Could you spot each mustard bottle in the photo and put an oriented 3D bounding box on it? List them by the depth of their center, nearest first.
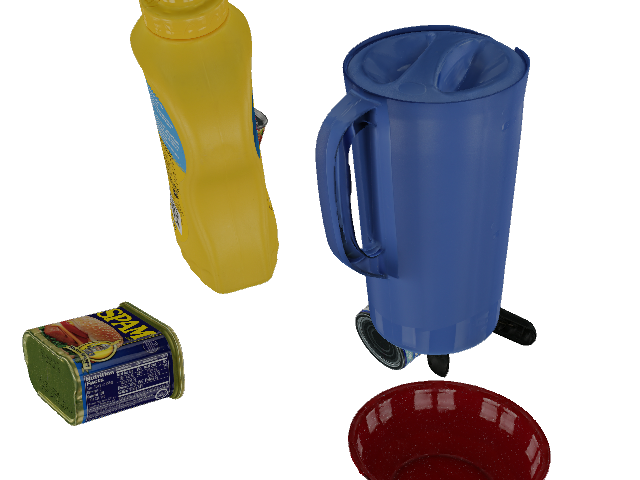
[{"bbox_3d":[-0.060,-0.066,0.552,0.058,0.096,0.191,-14,-41,-8],"label":"mustard bottle"}]

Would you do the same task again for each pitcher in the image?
[{"bbox_3d":[0.080,-0.030,0.820,0.149,0.243,0.145,0,34,6],"label":"pitcher"}]

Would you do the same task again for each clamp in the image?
[{"bbox_3d":[0.127,0.059,1.039,0.120,0.039,0.171,-4,43,-27],"label":"clamp"}]

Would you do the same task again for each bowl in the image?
[{"bbox_3d":[0.102,0.183,0.868,0.162,0.055,0.162,1,30,-1],"label":"bowl"}]

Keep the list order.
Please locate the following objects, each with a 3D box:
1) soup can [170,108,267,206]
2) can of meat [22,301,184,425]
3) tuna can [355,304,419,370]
[{"bbox_3d":[-0.094,-0.072,0.970,0.068,0.102,0.068,15,24,-7],"label":"soup can"},{"bbox_3d":[-0.162,0.090,0.788,0.083,0.057,0.102,-14,21,-33],"label":"can of meat"},{"bbox_3d":[0.081,0.112,1.275,0.033,0.086,0.086,-36,17,-24],"label":"tuna can"}]
